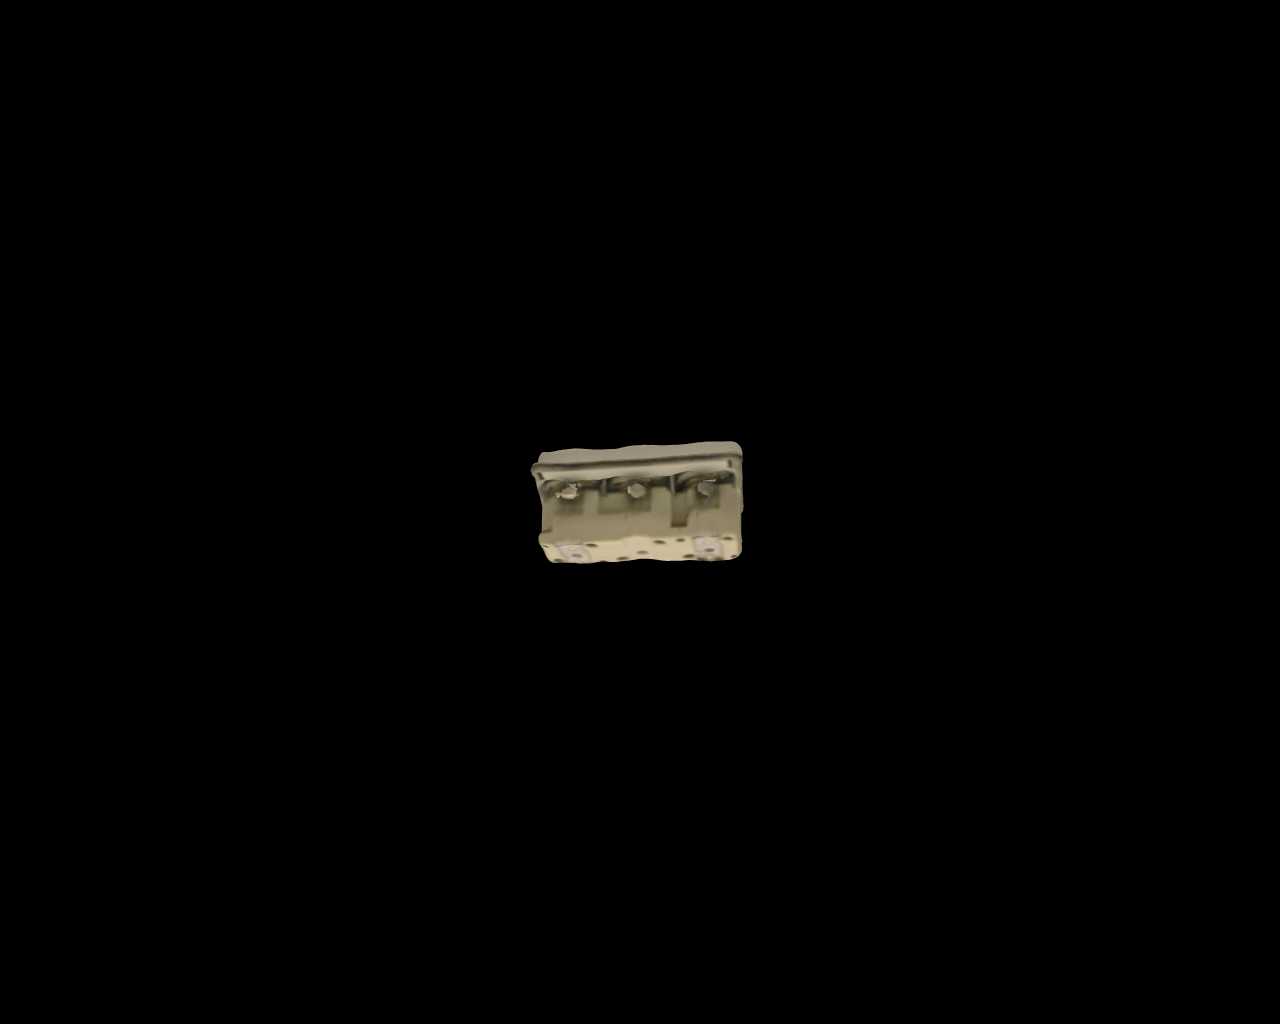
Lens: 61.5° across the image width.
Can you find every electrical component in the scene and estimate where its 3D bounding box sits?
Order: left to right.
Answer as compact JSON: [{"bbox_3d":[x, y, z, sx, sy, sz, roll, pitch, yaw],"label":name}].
[{"bbox_3d":[0.001,-0.003,0.650,0.121,0.063,0.078,-2,-24,5],"label":"electrical component"}]
